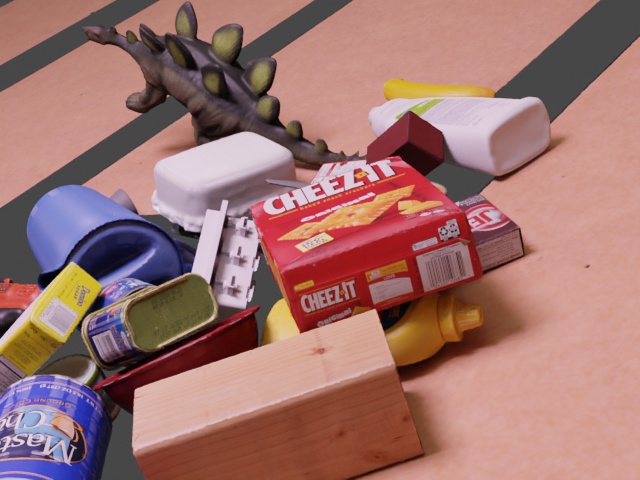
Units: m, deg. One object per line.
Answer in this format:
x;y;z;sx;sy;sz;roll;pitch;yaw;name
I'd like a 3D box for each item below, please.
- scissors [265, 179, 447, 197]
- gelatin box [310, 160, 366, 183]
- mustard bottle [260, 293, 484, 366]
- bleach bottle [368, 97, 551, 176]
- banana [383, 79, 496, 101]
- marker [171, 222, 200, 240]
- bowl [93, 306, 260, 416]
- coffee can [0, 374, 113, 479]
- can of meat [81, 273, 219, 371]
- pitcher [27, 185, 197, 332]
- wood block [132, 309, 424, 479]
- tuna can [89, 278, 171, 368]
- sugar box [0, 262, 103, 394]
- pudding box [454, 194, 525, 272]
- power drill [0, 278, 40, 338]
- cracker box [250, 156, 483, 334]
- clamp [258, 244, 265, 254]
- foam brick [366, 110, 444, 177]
0.038;-0.039;1.157;0.202;0.016;0.096;-1;38;3;scissors
0.032;-0.062;1.241;0.089;0.030;0.073;-4;32;26;gelatin box
0.049;0.077;0.942;0.192;0.058;0.096;-8;24;20;mustard bottle
0.149;-0.136;1.269;0.102;0.068;0.251;-32;27;-24;bleach bottle
0.142;-0.193;1.404;0.069;0.037;0.198;-33;30;-24;banana
-0.132;-0.007;1.254;0.121;0.020;0.020;11;40;45;marker
-0.114;0.116;0.938;0.162;0.055;0.162;-26;1;0;bowl
-0.228;0.190;0.861;0.103;0.103;0.140;-16;27;6;coffee can
-0.154;0.073;0.978;0.101;0.057;0.084;-26;3;-38;can of meat
-0.237;0.014;1.181;0.145;0.149;0.243;-47;29;-7;pitcher
-0.035;0.142;0.842;0.206;0.090;0.091;-19;26;1;wood block
-0.183;0.082;1.049;0.034;0.086;0.086;13;41;43;tuna can
-0.287;0.105;1.032;0.176;0.048;0.093;-44;13;34;sugar box
0.131;0.003;1.047;0.113;0.039;0.090;-23;27;-8;pudding box
-0.404;0.108;1.172;0.185;0.057;0.187;-3;31;28;power drill
0.032;-0.003;0.969;0.164;0.072;0.214;-18;20;-5;cracker box
-0.007;0.001;1.139;0.120;0.039;0.172;-32;33;-11;clamp
0.094;-0.096;1.192;0.078;0.053;0.051;-38;32;40;foam brick
